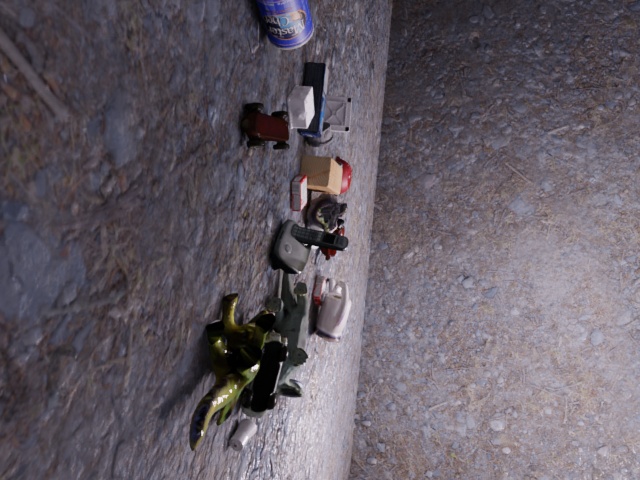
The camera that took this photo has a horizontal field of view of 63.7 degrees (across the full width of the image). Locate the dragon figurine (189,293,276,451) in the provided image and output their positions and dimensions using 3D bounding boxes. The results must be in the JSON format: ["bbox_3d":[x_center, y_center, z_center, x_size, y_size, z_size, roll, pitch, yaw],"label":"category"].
[{"bbox_3d":[-0.166,0.266,0.997,0.122,0.237,0.420,13,39,8],"label":"dragon figurine"}]

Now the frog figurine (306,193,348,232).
[{"bbox_3d":[0.005,-0.084,1.669,0.122,0.137,0.160,13,-1,-20],"label":"frog figurine"}]

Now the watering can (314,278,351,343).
[{"bbox_3d":[0.048,0.258,1.945,0.104,0.224,0.348,18,1,-8],"label":"watering can"}]
